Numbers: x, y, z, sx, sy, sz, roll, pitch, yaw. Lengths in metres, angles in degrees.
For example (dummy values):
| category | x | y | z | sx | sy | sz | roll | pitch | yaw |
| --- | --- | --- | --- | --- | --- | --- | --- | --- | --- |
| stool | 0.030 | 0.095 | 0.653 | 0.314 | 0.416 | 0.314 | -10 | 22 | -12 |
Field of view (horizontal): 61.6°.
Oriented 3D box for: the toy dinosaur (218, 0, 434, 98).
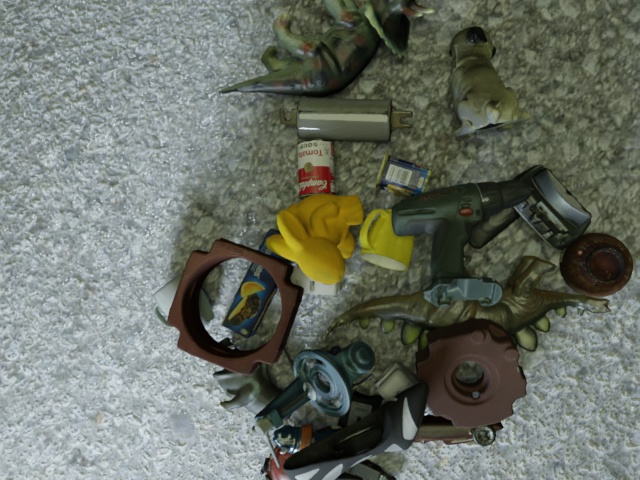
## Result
| category | x | y | z | sx | sy | sz | roll | pitch | yaw |
| --- | --- | --- | --- | --- | --- | --- | --- | --- | --- |
| toy dinosaur | 0.021 | -0.339 | 0.972 | 0.405 | 0.131 | 0.192 | -42 | 82 | 11 |

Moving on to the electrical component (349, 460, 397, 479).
| category | x | y | z | sx | sy | sz | roll | pitch | yaw |
| --- | --- | --- | --- | --- | --- | --- | --- | --- | --- |
| electrical component | 0.076 | 0.437 | 0.958 | 0.102 | 0.045 | 0.078 | 28 | 94 | 9 |

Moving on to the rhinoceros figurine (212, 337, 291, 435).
| category | x | y | z | sx | sy | sz | roll | pitch | yaw |
| --- | --- | --- | --- | --- | --- | --- | --- | --- | --- |
| rhinoceros figurine | -0.129 | 0.263 | 0.984 | 0.190 | 0.073 | 0.112 | 44 | 96 | 8 |

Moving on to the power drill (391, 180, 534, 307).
| category | x | y | z | sx | sy | sz | roll | pitch | yaw |
| --- | --- | --- | --- | --- | --- | --- | --- | --- | --- |
| power drill | 0.231 | -0.003 | 0.841 | 0.232 | 0.085 | 0.207 | -5 | 61 | 9 |

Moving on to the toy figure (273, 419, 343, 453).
| category | x | y | z | sx | sy | sz | roll | pitch | yaw |
| --- | --- | --- | --- | --- | --- | --- | --- | --- | --- |
| toy figure | -0.005 | 0.349 | 0.917 | 0.155 | 0.064 | 0.057 | 8 | 116 | 2 |

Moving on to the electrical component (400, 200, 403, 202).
| category | x | y | z | sx | sy | sz | roll | pitch | yaw |
| --- | --- | --- | --- | --- | --- | --- | --- | --- | --- |
| electrical component | 0.185 | -0.043 | 0.953 | 0.094 | 0.063 | 0.021 | 23 | 86 | 18 |

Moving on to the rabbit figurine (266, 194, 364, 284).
| category | x | y | z | sx | sy | sz | roll | pitch | yaw |
| --- | --- | --- | --- | --- | --- | --- | --- | --- | --- |
| rabbit figurine | -0.002 | -0.003 | 0.899 | 0.162 | 0.173 | 0.121 | 17 | 131 | -16 |

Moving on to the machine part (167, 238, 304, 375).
| category | x | y | z | sx | sy | sz | roll | pitch | yaw |
| --- | --- | --- | --- | --- | --- | --- | --- | --- | --- |
| machine part | -0.142 | 0.112 | 0.922 | 0.202 | 0.087 | 0.201 | 19 | 89 | 9 |

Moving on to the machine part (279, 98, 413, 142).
| category | x | y | z | sx | sy | sz | roll | pitch | yaw |
| --- | --- | --- | --- | --- | --- | --- | --- | --- | --- |
| machine part | 0.045 | -0.217 | 0.977 | 0.243 | 0.079 | 0.079 | 2 | 88 | 9 |

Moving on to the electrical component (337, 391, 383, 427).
| category | x | y | z | sx | sy | sz | roll | pitch | yaw |
| --- | --- | --- | --- | --- | --- | --- | --- | --- | --- |
| electrical component | 0.067 | 0.330 | 0.964 | 0.075 | 0.047 | 0.119 | 15 | 88 | 10 |

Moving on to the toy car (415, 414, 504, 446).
| category | x | y | z | sx | sy | sz | roll | pitch | yaw |
| --- | --- | --- | --- | --- | --- | --- | --- | --- | --- |
| toy car | 0.208 | 0.324 | 0.921 | 0.202 | 0.089 | 0.053 | -2 | 88 | 7 |

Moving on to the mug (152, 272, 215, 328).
| category | x | y | z | sx | sy | sz | roll | pitch | yaw |
| --- | --- | --- | --- | --- | --- | --- | --- | --- | --- |
| mug | -0.259 | 0.129 | 1.010 | 0.109 | 0.081 | 0.107 | -39 | 89 | 14 |

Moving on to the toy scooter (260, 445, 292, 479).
| category | x | y | z | sx | sy | sz | roll | pitch | yaw |
| --- | --- | --- | --- | --- | --- | --- | --- | --- | --- |
| toy scooter | -0.051 | 0.448 | 0.961 | 0.135 | 0.075 | 0.184 | -28 | 86 | 0 |

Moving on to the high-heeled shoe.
| category | x | y | z | sx | sy | sz | roll | pitch | yaw |
| --- | --- | --- | --- | --- | --- | --- | --- | --- | --- |
| high-heeled shoe | 0.053 | 0.297 | 0.836 | 0.145 | 0.086 | 0.248 | 24 | 107 | -21 |

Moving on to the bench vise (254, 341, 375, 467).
| category | x | y | z | sx | sy | sz | roll | pitch | yaw |
| --- | --- | --- | --- | --- | --- | --- | --- | --- | --- |
| bench vise | -0.023 | 0.245 | 0.882 | 0.224 | 0.240 | 0.128 | -25 | 92 | 49 |

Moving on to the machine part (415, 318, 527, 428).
| category | x | y | z | sx | sy | sz | roll | pitch | yaw |
| --- | --- | --- | --- | --- | --- | --- | --- | --- | --- |
| machine part | 0.241 | 0.215 | 0.862 | 0.179 | 0.056 | 0.179 | 2 | 102 | 9 |

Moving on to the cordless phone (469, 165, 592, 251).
| category | x | y | z | sx | sy | sz | roll | pitch | yaw |
| --- | --- | --- | --- | --- | --- | --- | --- | --- | --- |
| cordless phone | 0.354 | -0.025 | 0.929 | 0.184 | 0.088 | 0.146 | -42 | 82 | 16 |

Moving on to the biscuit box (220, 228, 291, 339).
| category | x | y | z | sx | sy | sz | roll | pitch | yaw |
| --- | --- | --- | --- | --- | --- | --- | --- | --- | --- |
| biscuit box | -0.108 | 0.079 | 0.994 | 0.059 | 0.063 | 0.202 | 26 | 92 | 7 |

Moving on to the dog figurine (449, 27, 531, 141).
| category | x | y | z | sx | sy | sz | roll | pitch | yaw |
| --- | --- | --- | --- | --- | --- | --- | --- | --- | --- |
| dog figurine | 0.267 | -0.276 | 0.902 | 0.121 | 0.172 | 0.190 | -12 | 93 | -2 |

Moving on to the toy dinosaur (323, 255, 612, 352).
| category | x | y | z | sx | sy | sz | roll | pitch | yaw |
| --- | --- | --- | --- | --- | --- | --- | --- | --- | --- |
| toy dinosaur | 0.239 | 0.119 | 0.921 | 0.472 | 0.105 | 0.198 | 2 | 91 | 14 |
